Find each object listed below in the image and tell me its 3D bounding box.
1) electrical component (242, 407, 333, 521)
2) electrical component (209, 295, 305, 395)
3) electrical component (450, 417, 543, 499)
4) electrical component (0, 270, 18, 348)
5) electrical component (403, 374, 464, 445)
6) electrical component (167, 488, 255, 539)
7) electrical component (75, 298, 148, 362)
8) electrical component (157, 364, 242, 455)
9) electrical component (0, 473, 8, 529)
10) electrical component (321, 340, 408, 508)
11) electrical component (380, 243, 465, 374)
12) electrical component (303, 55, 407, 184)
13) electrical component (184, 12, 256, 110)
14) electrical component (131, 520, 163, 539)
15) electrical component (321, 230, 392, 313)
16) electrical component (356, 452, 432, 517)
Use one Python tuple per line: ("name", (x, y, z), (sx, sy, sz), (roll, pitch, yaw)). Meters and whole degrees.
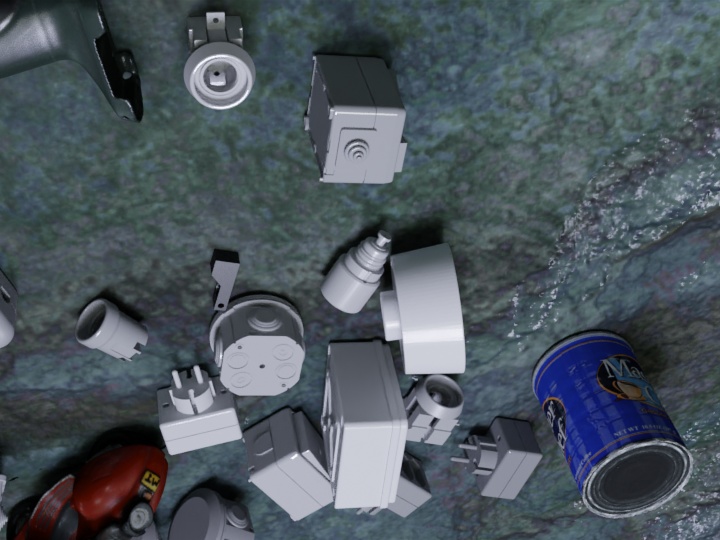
("electrical component", (-0.056, 0.183, 1.003), (0.061, 0.061, 0.096), (-31, 128, 11))
("electrical component", (-0.086, 0.065, 0.909), (0.080, 0.051, 0.080), (-7, 129, -8))
("electrical component", (0.127, 0.183, 1.057), (0.077, 0.047, 0.065), (11, 124, -21))
("electrical component", (-0.317, 0.041, 0.829), (0.095, 0.059, 0.053), (-21, 130, 4))
("electrical component", (0.067, 0.129, 1.002), (0.066, 0.048, 0.055), (12, 132, -22))
("electrical component", (-0.143, 0.253, 1.028), (0.051, 0.080, 0.080), (29, 116, -37))
("electrical component", (-0.202, 0.050, 0.878), (0.040, 0.040, 0.046), (-38, 133, 17))
("electrical component", (-0.144, 0.112, 0.936), (0.066, 0.047, 0.076), (-13, 129, -4))
("electrical component", (-0.359, 0.209, 0.937), (0.100, 0.048, 0.099), (7, 154, -19))
("electrical component", (0.001, 0.136, 0.950), (0.056, 0.108, 0.108), (-1, 128, -10))
("electrical component", (0.049, 0.035, 0.885), (0.060, 0.108, 0.108), (-7, 129, 0))
("electrical component", (0.000, -0.104, 0.766), (0.061, 0.096, 0.061), (0, 128, -14))
("electrical component", (-0.098, -0.142, 0.739), (0.048, 0.055, 0.066), (-4, 129, -10))
("electrical component", (-0.226, 0.267, 1.019), (0.080, 0.080, 0.051), (-17, 135, 0))
("electrical component", (0.000, 0.000, 0.885), (0.040, 0.040, 0.078), (21, 120, -27))
("electrical component", (0.018, 0.214, 1.055), (0.077, 0.047, 0.066), (-42, 125, 18))
